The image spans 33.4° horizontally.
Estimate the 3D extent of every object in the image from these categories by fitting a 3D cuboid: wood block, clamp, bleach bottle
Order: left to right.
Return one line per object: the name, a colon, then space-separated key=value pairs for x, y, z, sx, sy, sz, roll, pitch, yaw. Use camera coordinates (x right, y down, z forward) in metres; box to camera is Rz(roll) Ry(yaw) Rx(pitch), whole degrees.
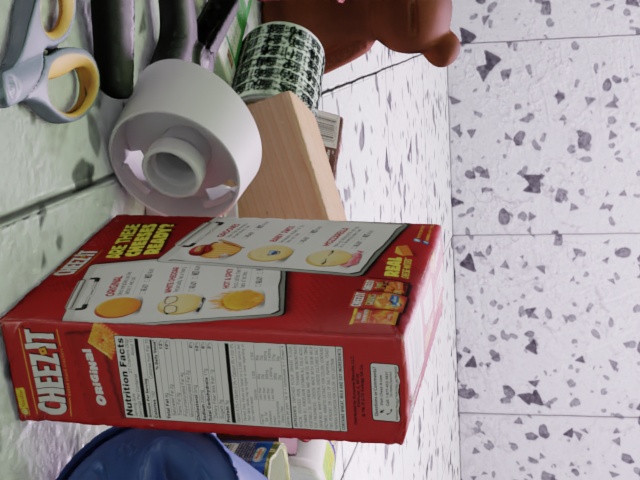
clamp: x=-0.121 y=-0.194 z=0.627 sx=0.164 sy=0.036 sz=0.209 roll=-61 pitch=147 yaw=-15
clamp: x=-0.094 y=-0.134 z=0.786 sx=0.120 sy=0.039 sz=0.171 roll=14 pitch=81 yaw=-66
wood block: x=-0.025 y=0.001 z=0.840 sx=0.090 sy=0.091 sz=0.206 roll=28 pitch=43 yaw=-76
bleach bottle: x=-0.009 y=0.194 z=1.103 sx=0.250 sy=0.068 sz=0.102 roll=-72 pitch=159 yaw=-61

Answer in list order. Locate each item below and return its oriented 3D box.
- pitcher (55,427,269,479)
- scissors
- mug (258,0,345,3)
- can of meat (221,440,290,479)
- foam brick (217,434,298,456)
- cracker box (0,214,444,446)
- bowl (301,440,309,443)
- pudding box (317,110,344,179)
pitcher: x=-0.054 y=0.216 z=0.640 sx=0.145 sy=0.149 sz=0.242 roll=56 pitch=5 yaw=39
scissors: x=-0.161 y=-0.097 z=0.545 sx=0.201 sy=0.016 sz=0.096 roll=-31 pitch=118 yaw=-75
mug: x=-0.024 y=-0.249 z=0.936 sx=0.117 sy=0.081 sz=0.093 roll=-70 pitch=156 yaw=-57
can of meat: x=-0.067 y=0.197 z=0.791 sx=0.057 sy=0.084 sz=0.102 roll=-57 pitch=144 yaw=-67
foam brick: x=-0.060 y=0.141 z=0.840 sx=0.053 sy=0.078 sz=0.051 roll=45 pitch=47 yaw=-71
cracker box: x=-0.044 y=0.045 z=0.608 sx=0.164 sy=0.214 sz=0.072 roll=-59 pitch=148 yaw=-66
bowl: x=-0.034 y=0.108 z=1.003 sx=0.162 sy=0.055 sz=0.162 roll=-1 pitch=90 yaw=-77
pudding box: x=-0.007 y=-0.065 z=1.115 sx=0.090 sy=0.039 sz=0.113 roll=112 pitch=-10 yaw=-56
